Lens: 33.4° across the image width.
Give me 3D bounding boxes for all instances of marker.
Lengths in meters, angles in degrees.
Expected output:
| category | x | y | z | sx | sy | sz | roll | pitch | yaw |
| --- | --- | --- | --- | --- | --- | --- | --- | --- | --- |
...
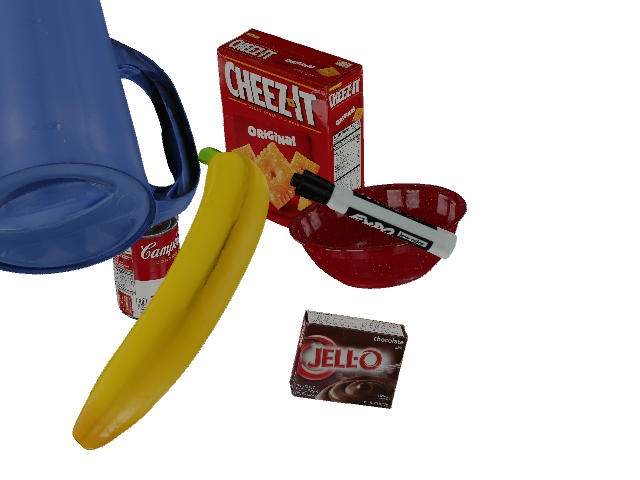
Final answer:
| category | x | y | z | sx | sy | sz | roll | pitch | yaw |
| --- | --- | --- | --- | --- | --- | --- | --- | --- | --- |
| marker | 0.036 | -0.019 | 0.727 | 0.121 | 0.020 | 0.020 | 23 | -4 | -10 |

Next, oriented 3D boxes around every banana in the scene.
| category | x | y | z | sx | sy | sz | roll | pitch | yaw |
| --- | --- | --- | --- | --- | --- | --- | --- | --- | --- |
| banana | -0.069 | 0.021 | 0.565 | 0.037 | 0.197 | 0.070 | 36 | -36 | -21 |

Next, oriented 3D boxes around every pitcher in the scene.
| category | x | y | z | sx | sy | sz | roll | pitch | yaw |
| --- | --- | --- | --- | --- | --- | --- | --- | --- | --- |
| pitcher | -0.192 | -0.108 | 0.766 | 0.145 | 0.243 | 0.149 | -25 | -30 | 17 |

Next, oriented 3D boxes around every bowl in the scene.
| category | x | y | z | sx | sy | sz | roll | pitch | yaw |
| --- | --- | --- | --- | --- | --- | --- | --- | --- | --- |
| bowl | 0.055 | 0.000 | 0.969 | 0.162 | 0.055 | 0.162 | -9 | 21 | 3 |

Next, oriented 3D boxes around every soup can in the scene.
| category | x | y | z | sx | sy | sz | roll | pitch | yaw |
| --- | --- | --- | --- | --- | --- | --- | --- | --- | --- |
| soup can | -0.175 | 0.022 | 1.079 | 0.068 | 0.102 | 0.068 | 1 | 31 | -1 |

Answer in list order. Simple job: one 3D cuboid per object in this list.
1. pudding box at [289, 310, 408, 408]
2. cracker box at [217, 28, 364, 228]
| category | x | y | z | sx | sy | sz | roll | pitch | yaw |
| --- | --- | --- | --- | --- | --- | --- | --- | --- | --- |
| pudding box | 0.030 | 0.128 | 1.151 | 0.113 | 0.090 | 0.039 | 8 | 23 | -8 |
| cracker box | -0.034 | -0.116 | 1.229 | 0.164 | 0.214 | 0.072 | 24 | 44 | 31 |
